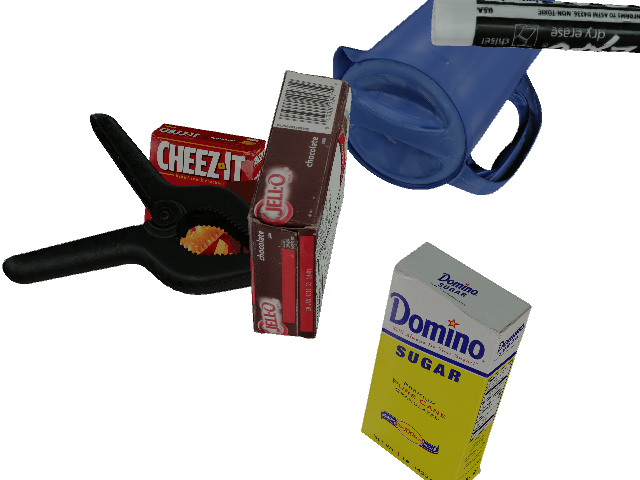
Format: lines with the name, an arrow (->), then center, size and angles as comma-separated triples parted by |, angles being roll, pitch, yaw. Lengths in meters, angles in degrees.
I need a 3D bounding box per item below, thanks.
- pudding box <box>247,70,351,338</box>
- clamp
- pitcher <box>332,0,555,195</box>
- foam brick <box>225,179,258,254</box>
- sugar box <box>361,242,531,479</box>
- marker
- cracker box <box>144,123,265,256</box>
pudding box -> -0.011, -0.019, 0.563 | 0.039, 0.113, 0.090 | 9, -41, 5
clamp -> -0.122, -0.020, 0.836 | 0.210, 0.164, 0.036 | 11, -31, 6
pitcher -> 0.133, -0.157, 0.986 | 0.145, 0.149, 0.242 | 10, 42, 34
foam brick -> -0.064, -0.021, 1.074 | 0.053, 0.051, 0.078 | -4, 32, -17
sugar box -> 0.086, 0.097, 0.775 | 0.093, 0.176, 0.048 | 33, 47, 28
marker -> 0.103, -0.081, 0.403 | 0.121, 0.020, 0.020 | 3, 0, 2
cracker box -> -0.179, -0.056, 1.619 | 0.164, 0.214, 0.072 | 10, 19, 6
